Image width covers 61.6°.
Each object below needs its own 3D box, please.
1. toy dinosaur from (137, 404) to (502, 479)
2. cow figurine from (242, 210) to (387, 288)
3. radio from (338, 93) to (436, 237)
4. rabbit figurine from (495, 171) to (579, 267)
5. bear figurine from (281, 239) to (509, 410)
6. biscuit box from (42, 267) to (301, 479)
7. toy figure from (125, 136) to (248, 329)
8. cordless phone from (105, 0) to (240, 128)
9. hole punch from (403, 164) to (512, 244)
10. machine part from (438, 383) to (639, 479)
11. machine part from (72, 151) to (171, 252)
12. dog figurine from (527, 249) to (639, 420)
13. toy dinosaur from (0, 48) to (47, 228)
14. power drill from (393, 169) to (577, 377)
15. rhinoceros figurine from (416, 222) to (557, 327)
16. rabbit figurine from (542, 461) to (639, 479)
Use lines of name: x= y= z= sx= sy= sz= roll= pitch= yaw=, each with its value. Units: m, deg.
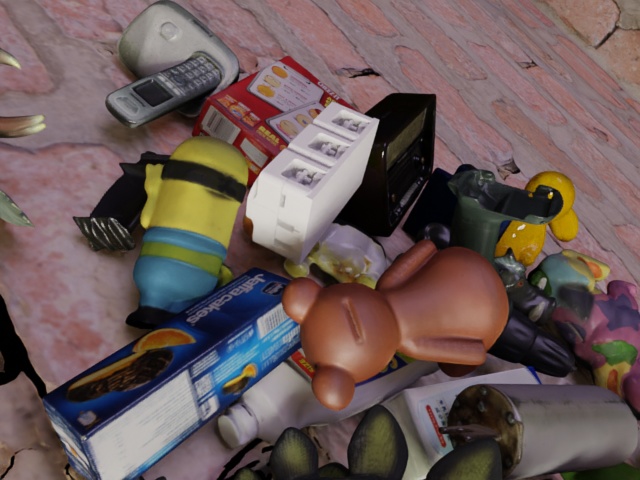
toy dinosaur: x=0.067 y=0.212 z=0.331 sx=0.472 sy=0.104 sz=0.198 roll=15 pitch=38 yaw=16
cow figurine: x=-0.001 y=-0.004 z=0.607 sx=0.167 sy=0.068 sz=0.098 roll=35 pitch=40 yaw=-5
radio: x=0.093 y=-0.106 z=0.718 sx=0.073 sy=0.130 sz=0.229 roll=10 pitch=32 yaw=25
rabbit figurine: x=0.306 y=-0.027 z=0.780 sx=0.162 sy=0.173 sz=0.122 roll=1 pitch=49 yaw=-31
bear figurine: x=0.063 y=0.077 z=0.470 sx=0.196 sy=0.131 sz=0.120 roll=-18 pitch=66 yaw=-20
biscuit box: x=-0.096 y=0.095 z=0.413 sx=0.063 sy=0.059 sz=0.203 roll=16 pitch=35 yaw=38
toy figure: x=-0.113 y=-0.005 z=0.477 sx=0.082 sy=0.089 sz=0.180 roll=37 pitch=57 yaw=-48
cordless phone: x=-0.200 y=-0.198 z=0.635 sx=0.146 sy=0.088 sz=0.184 roll=42 pitch=44 yaw=3
hole punch: x=0.190 y=-0.033 z=0.736 sx=0.092 sy=0.142 sz=0.116 roll=-7 pitch=44 yaw=-43
machine part: x=0.200 y=0.166 z=0.477 sx=0.243 sy=0.079 sz=0.079 roll=9 pitch=48 yaw=-32
machine part: x=-0.175 y=-0.045 z=0.526 sx=0.084 sy=0.039 sz=0.139 roll=14 pitch=45 yaw=14
dog figurine: x=0.374 y=0.139 z=0.728 sx=0.191 sy=0.108 sz=0.219 roll=29 pitch=43 yaw=-12
toy dinosaur: x=-0.306 y=0.021 z=0.330 sx=0.192 sy=0.131 sz=0.405 roll=18 pitch=50 yaw=-22
power drill: x=0.195 y=0.035 z=0.592 sx=0.232 sy=0.207 sz=0.086 roll=21 pitch=43 yaw=19
rhinoceros figurine: x=0.203 y=0.046 z=0.683 sx=0.190 sy=0.112 sz=0.073 roll=34 pitch=37 yaw=7
rabbit figurine: x=0.252 y=0.286 z=0.495 sx=0.159 sy=0.121 sz=0.170 roll=44 pitch=55 yaw=12
